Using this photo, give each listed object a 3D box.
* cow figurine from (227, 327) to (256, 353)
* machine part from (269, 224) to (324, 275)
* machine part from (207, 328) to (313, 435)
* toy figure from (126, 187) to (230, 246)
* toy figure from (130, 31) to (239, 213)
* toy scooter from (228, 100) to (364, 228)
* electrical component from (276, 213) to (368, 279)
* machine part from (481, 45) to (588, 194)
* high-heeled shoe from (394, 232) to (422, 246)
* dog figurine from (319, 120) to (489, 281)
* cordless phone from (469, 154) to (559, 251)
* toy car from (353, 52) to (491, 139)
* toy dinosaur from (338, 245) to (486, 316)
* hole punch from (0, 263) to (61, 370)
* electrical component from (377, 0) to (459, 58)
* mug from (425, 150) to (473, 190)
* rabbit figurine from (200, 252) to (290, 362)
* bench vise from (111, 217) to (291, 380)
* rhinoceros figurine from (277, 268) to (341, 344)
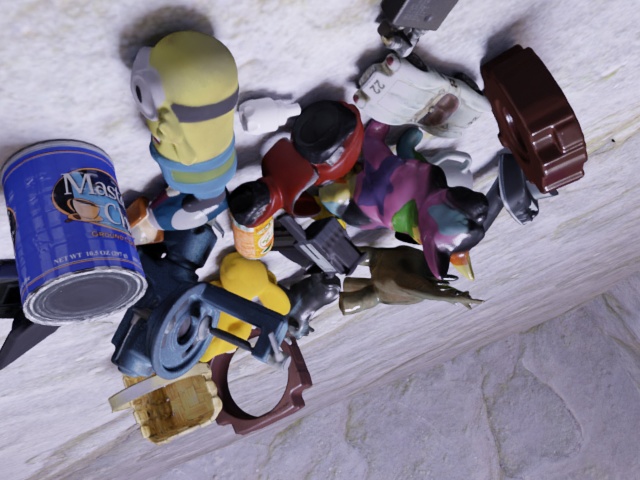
[{"bbox_3d":[-0.183,0.169,0.996,0.098,0.068,0.167,-5,147,-26],"label":"cow figurine"},{"bbox_3d":[-0.031,0.013,0.817,0.084,0.039,0.138,-10,151,24],"label":"machine part"},{"bbox_3d":[-0.131,0.275,1.099,0.201,0.201,0.087,-28,158,7],"label":"machine part"},{"bbox_3d":[-0.178,-0.031,0.606,0.154,0.058,0.064,-23,118,1],"label":"toy figure"},{"bbox_3d":[-0.114,-0.103,0.487,0.089,0.082,0.180,-37,153,-21],"label":"toy figure"},{"bbox_3d":[-0.013,-0.076,0.624,0.184,0.075,0.135,-43,158,12],"label":"toy scooter"},{"bbox_3d":[-0.001,-0.002,0.728,0.048,0.119,0.075,-48,-169,-22],"label":"electrical component"},{"bbox_3d":[0.250,-0.139,0.639,0.056,0.179,0.179,-27,156,12],"label":"machine part"},{"bbox_3d":[0.208,-0.013,0.967,0.249,0.086,0.145,-13,157,-28],"label":"high-heeled shoe"},{"bbox_3d":[0.103,-0.032,0.662,0.108,0.219,0.191,10,138,-47],"label":"dog figurine"},{"bbox_3d":[0.306,-0.043,0.911,0.184,0.089,0.146,-55,148,9],"label":"cordless phone"},{"bbox_3d":[0.120,-0.160,0.611,0.201,0.056,0.073,1,146,-44],"label":"toy car"},{"bbox_3d":[0.125,0.053,0.818,0.199,0.105,0.471,-4,-174,3],"label":"toy dinosaur"},{"bbox_3d":[-0.356,0.076,0.648,0.142,0.092,0.116,-47,177,36],"label":"hole punch"},{"bbox_3d":[0.092,-0.213,0.489,0.078,0.045,0.102,-1,147,-39],"label":"electrical component"},{"bbox_3d":[0.162,-0.087,0.775,0.107,0.081,0.109,2,149,-29],"label":"mug"},{"bbox_3d":[-0.127,0.093,0.842,0.162,0.122,0.173,2,127,-32],"label":"rabbit figurine"},{"bbox_3d":[-0.131,0.076,0.634,0.223,0.241,0.128,-61,158,-21],"label":"bench vise"},{"bbox_3d":[-0.037,0.122,0.985,0.190,0.112,0.073,-42,154,19],"label":"rhinoceros figurine"}]
